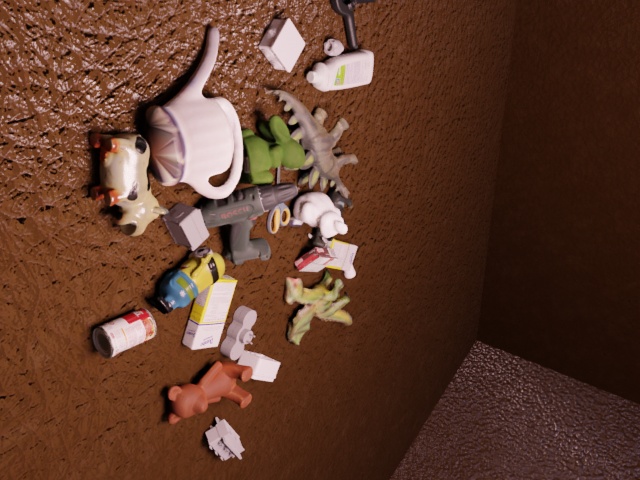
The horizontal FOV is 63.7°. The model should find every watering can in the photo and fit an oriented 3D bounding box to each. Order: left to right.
[{"bbox_3d":[-0.251,-0.244,1.030,0.227,0.104,0.344,-25,112,-50],"label":"watering can"}]

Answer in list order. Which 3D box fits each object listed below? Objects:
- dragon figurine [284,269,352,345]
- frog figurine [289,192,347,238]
[{"bbox_3d":[-0.016,0.236,1.654,0.245,0.124,0.401,-39,136,-17],"label":"dragon figurine"},{"bbox_3d":[0.004,-0.072,1.427,0.137,0.160,0.123,15,88,-37],"label":"frog figurine"}]
